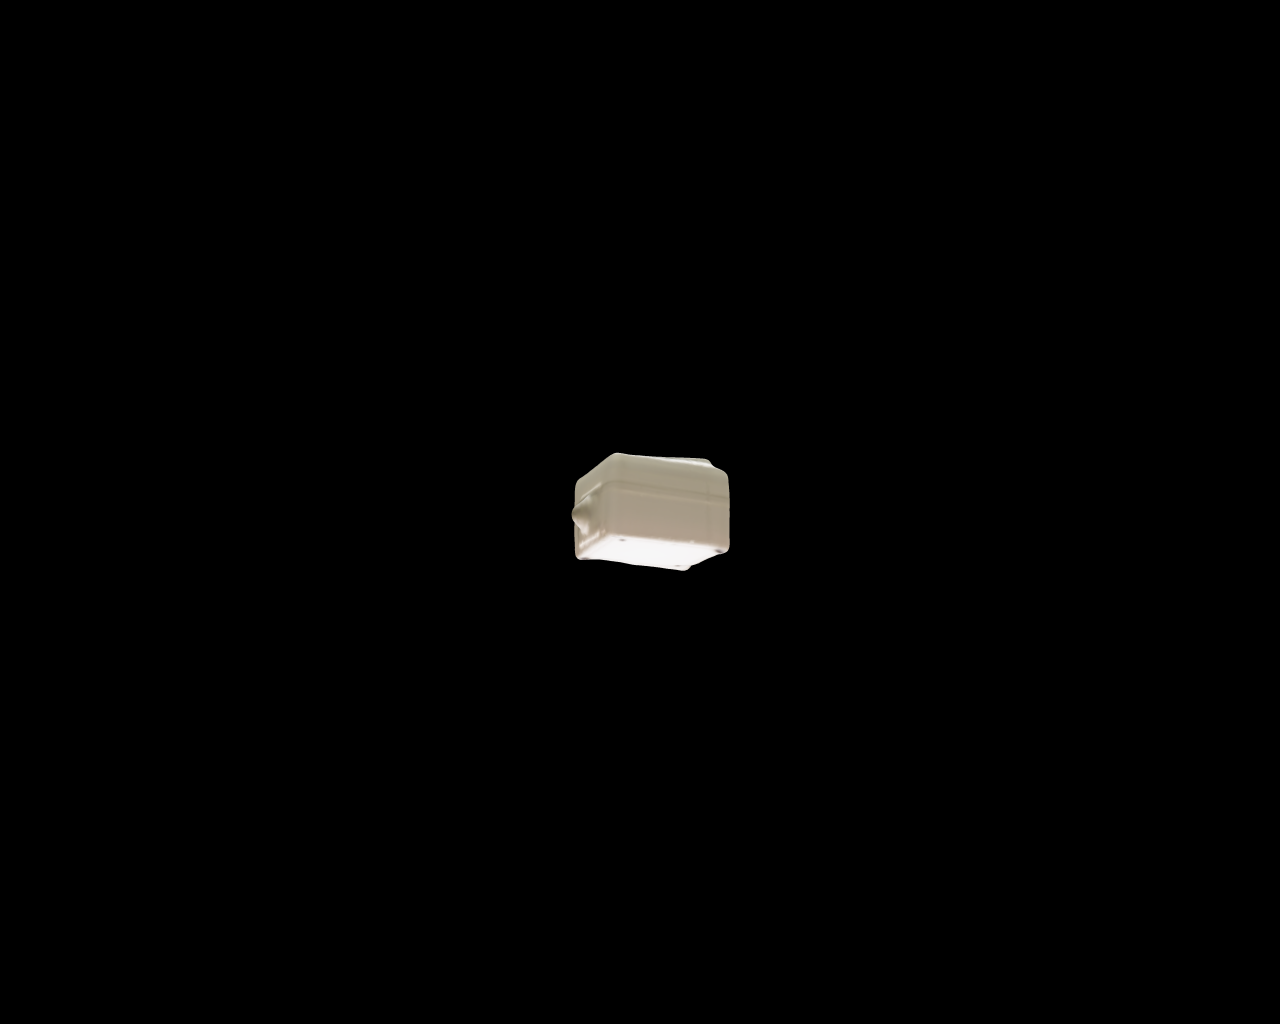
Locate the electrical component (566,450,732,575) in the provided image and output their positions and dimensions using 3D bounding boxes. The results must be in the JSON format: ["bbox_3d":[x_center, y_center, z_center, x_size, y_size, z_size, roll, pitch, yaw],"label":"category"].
[{"bbox_3d":[0.001,-0.003,0.650,0.096,0.061,0.061,8,-19,-24],"label":"electrical component"}]
